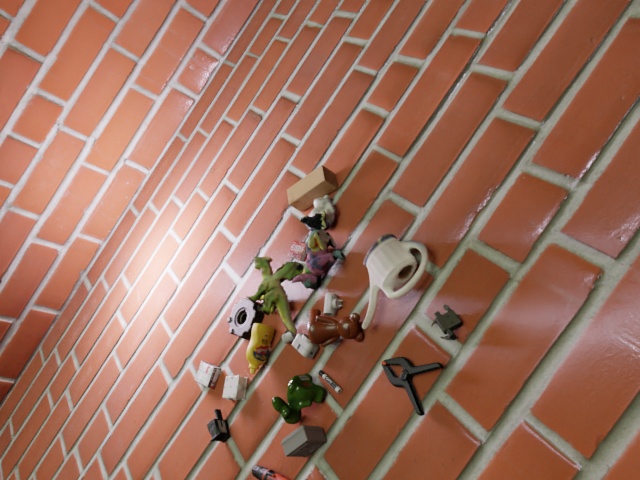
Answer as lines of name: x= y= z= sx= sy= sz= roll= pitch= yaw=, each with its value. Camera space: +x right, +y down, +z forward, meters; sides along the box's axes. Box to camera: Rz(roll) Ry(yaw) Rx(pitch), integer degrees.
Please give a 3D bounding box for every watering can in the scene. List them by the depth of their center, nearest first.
watering can: x=0.221 y=0.123 z=1.770 sx=0.345 sy=0.103 sz=0.229 roll=-48 pitch=43 yaw=12

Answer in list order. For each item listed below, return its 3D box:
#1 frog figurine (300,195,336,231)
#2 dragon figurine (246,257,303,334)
frog figurine: x=0.006 y=-0.107 z=2.125 sx=0.135 sy=0.122 sz=0.163 roll=-40 pitch=10 yaw=32
dragon figurine: x=-0.159 y=0.190 z=2.105 sx=0.415 sy=0.120 sz=0.244 roll=32 pitch=83 yaw=39
